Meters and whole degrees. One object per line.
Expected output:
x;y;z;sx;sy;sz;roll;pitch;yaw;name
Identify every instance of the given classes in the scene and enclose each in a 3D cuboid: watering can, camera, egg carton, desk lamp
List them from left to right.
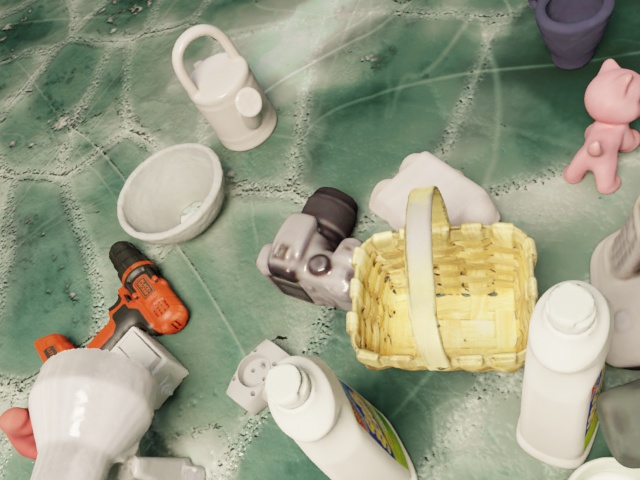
-0.204;0.236;0.570;0.117;0.214;0.203;-16;55;12;desk lamp
-0.139;-0.227;0.841;0.172;0.195;0.101;18;68;30;watering can
0.006;0.003;0.700;0.142;0.101;0.137;13;66;28;camera
0.137;-0.039;0.693;0.107;0.070;0.150;-43;54;-7;egg carton

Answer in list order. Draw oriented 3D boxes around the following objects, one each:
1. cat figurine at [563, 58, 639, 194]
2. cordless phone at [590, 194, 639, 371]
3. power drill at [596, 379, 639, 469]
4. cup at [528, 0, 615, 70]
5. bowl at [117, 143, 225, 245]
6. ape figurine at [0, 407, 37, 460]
0.326;-0.136;0.648;0.067;0.118;0.128;20;69;30;cat figurine
0.300;0.027;0.515;0.094;0.185;0.147;-5;58;19;cordless phone
0.327;0.129;0.428;0.229;0.209;0.075;-17;55;12;power drill
0.320;-0.278;0.752;0.092;0.095;0.117;-42;54;-6;cup
-0.203;-0.055;0.835;0.167;0.075;0.167;-10;57;16;bowl
-0.353;0.233;0.706;0.076;0.092;0.077;-15;56;13;ape figurine
